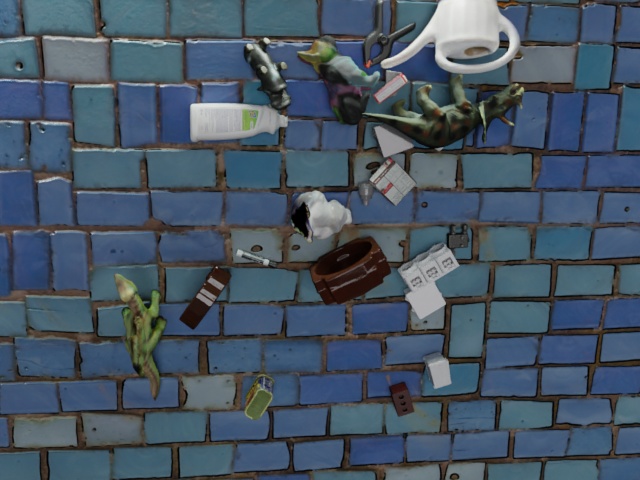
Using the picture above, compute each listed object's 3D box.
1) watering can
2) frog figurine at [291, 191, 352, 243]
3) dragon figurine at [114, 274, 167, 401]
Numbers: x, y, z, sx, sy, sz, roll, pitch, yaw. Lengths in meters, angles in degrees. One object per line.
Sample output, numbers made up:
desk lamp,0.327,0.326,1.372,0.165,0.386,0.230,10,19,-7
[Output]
watering can,0.333,-0.535,1.323,0.347,0.103,0.226,2,81,8
frog figurine,0.004,-0.071,1.416,0.161,0.122,0.137,-20,95,-37
dragon figurine,-0.475,0.278,1.355,0.122,0.244,0.407,-10,99,-7
